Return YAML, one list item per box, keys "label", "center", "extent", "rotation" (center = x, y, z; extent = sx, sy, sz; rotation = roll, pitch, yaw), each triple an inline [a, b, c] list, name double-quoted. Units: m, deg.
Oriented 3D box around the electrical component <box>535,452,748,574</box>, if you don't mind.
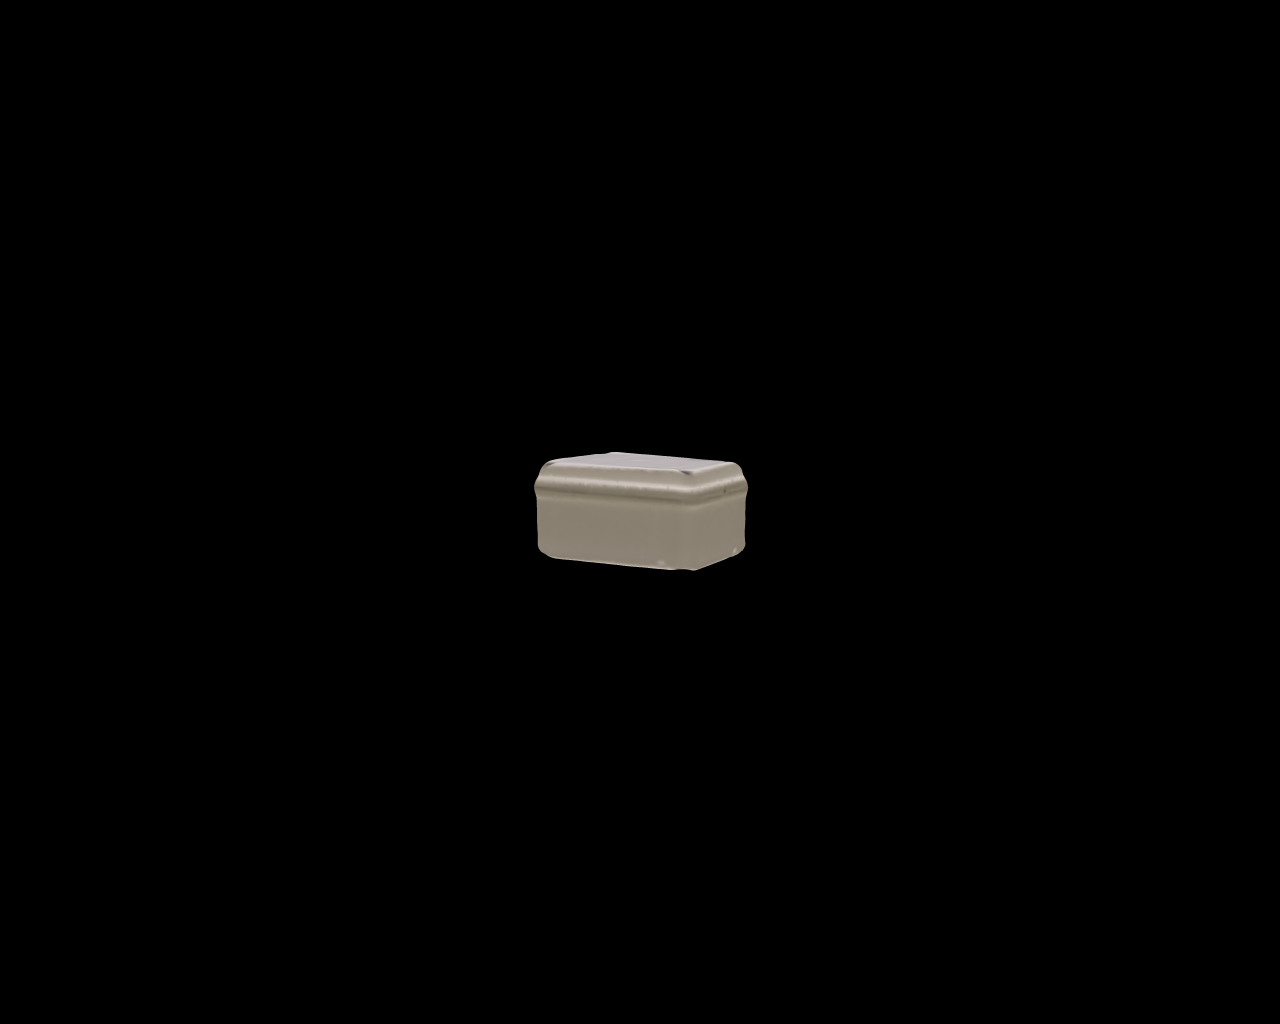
- label: "electrical component"
  center: [0.001, -0.003, 0.650]
  extent: [0.113, 0.057, 0.078]
  rotation: [6, 11, 32]
